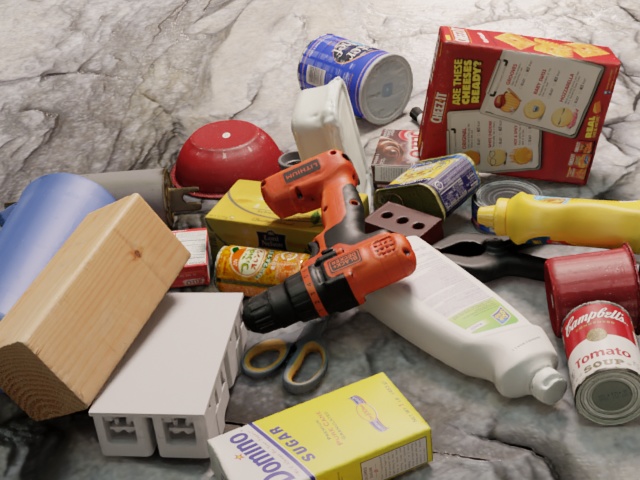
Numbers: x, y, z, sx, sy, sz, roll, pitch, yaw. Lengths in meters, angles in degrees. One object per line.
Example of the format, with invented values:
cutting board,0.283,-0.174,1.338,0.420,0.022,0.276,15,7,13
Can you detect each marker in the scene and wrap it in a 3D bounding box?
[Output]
marker,0.156,-0.157,1.483,0.020,0.020,0.121,-15,33,-15

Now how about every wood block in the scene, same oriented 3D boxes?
wood block,-0.222,0.062,1.020,0.090,0.090,0.205,-19,29,40

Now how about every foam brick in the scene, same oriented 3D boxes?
foam brick,0.094,-0.001,1.208,0.078,0.051,0.052,20,40,35

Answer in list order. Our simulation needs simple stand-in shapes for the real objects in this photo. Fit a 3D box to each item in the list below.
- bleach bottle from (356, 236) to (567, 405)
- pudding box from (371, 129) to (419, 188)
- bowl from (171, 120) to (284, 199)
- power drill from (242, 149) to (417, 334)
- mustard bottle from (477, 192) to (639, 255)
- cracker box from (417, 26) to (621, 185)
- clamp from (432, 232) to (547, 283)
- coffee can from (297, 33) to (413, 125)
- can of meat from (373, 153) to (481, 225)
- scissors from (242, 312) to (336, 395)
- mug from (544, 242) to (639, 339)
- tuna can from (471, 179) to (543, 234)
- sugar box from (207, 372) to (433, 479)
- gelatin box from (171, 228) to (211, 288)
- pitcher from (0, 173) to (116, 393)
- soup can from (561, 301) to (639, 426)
bleach bottle,0.138,0.086,1.051,0.102,0.068,0.251,-26,39,-22
pudding box,0.118,-0.105,1.385,0.090,0.039,0.113,3,33,11
bowl,-0.124,-0.117,1.432,0.162,0.055,0.162,-4,32,2
power drill,-0.007,0.001,1.107,0.184,0.057,0.188,-22,47,4
mustard bottle,0.262,-0.019,1.129,0.192,0.058,0.096,5,3,20
cracker box,0.237,-0.164,1.305,0.213,0.164,0.072,7,29,-4
clamp,0.199,0.022,1.168,0.171,0.039,0.120,-11,28,-11
coffee can,0.050,-0.235,1.547,0.102,0.103,0.140,-28,38,-32
can of meat,0.128,-0.057,1.260,0.083,0.057,0.102,-39,20,-35
scissors,-0.022,0.091,1.111,0.096,0.016,0.201,0,32,10
mug,0.270,0.053,1.068,0.081,0.093,0.117,-8,0,6
tuna can,0.222,-0.039,1.264,0.086,0.034,0.086,-4,31,3
sugar box,0.000,0.183,0.930,0.176,0.048,0.093,-17,33,-20
gelatin box,-0.164,0.022,1.236,0.073,0.030,0.089,-6,31,-2
pitcher,-0.290,0.046,1.132,0.149,0.145,0.242,-30,25,28
soup can,0.261,0.113,0.980,0.068,0.068,0.102,-2,32,7
